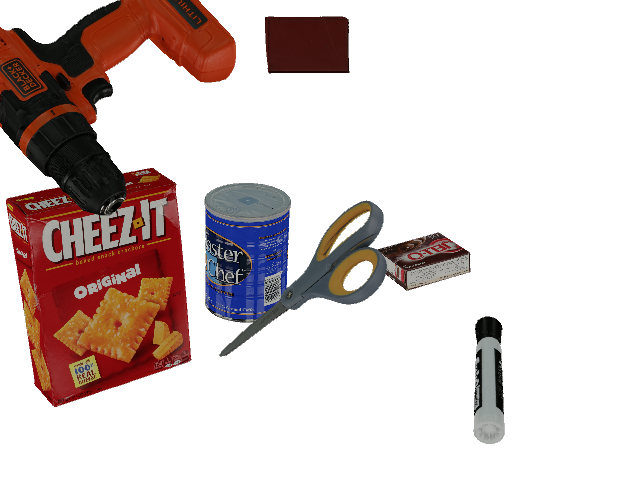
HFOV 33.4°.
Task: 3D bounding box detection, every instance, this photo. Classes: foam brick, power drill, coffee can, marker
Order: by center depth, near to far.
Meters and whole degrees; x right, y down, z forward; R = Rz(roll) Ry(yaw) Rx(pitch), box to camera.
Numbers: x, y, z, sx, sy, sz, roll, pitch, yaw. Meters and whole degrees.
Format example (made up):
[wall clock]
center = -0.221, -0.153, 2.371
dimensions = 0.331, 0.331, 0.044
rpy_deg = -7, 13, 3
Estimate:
[marker]
center = 0.111, 0.088, 0.703
dimensions = 0.020, 0.020, 0.121
rpy_deg = 0, 29, 9
[power drill]
center = -0.158, -0.123, 0.824
dimensions = 0.187, 0.184, 0.057
rpy_deg = -34, -15, -30
[foam brick]
center = -0.013, -0.186, 1.012
dimensions = 0.078, 0.051, 0.053
rpy_deg = -1, 14, -4
[coffee can]
center = -0.089, 0.014, 1.295
dimensions = 0.103, 0.140, 0.103
rpy_deg = 2, 26, -1

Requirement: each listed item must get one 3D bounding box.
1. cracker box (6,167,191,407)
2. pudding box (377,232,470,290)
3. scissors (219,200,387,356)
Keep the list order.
[cracker box]
center = -0.226, 0.047, 1.117
dimensions = 0.163, 0.214, 0.072
rpy_deg = -15, 26, -30
[pudding box]
center = 0.154, 0.030, 1.592
dimensions = 0.113, 0.039, 0.090
rpy_deg = -17, 25, -20
[scissors]
center = -0.012, 0.054, 0.890
dimensions = 0.016, 0.202, 0.096
rpy_deg = 29, 19, -35
